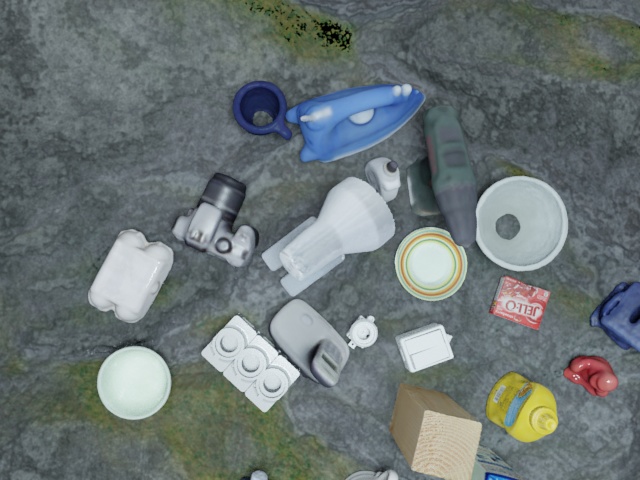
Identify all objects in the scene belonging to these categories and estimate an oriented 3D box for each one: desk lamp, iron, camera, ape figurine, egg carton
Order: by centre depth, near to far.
[{"bbox_3d":[0.009,0.003,0.933,0.203,0.213,0.118,-38,89,-4],"label":"desk lamp"},{"bbox_3d":[-0.166,-0.038,0.984,0.143,0.100,0.137,24,86,-1],"label":"camera"},{"bbox_3d":[0.075,-0.227,0.986,0.258,0.141,0.119,-20,87,-3],"label":"iron"},{"bbox_3d":[-0.324,0.063,0.987,0.107,0.069,0.150,26,86,-1],"label":"egg carton"},{"bbox_3d":[0.484,0.241,1.001,0.076,0.092,0.078,-22,88,-3],"label":"ape figurine"}]

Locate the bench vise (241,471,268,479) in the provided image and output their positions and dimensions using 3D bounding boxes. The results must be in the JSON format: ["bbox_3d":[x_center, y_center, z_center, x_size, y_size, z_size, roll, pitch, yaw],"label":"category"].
[{"bbox_3d":[-0.123,0.483,0.896,0.121,0.219,0.207,-10,87,-3],"label":"bench vise"}]

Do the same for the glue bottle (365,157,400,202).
[{"bbox_3d":[0.111,-0.110,0.965,0.037,0.173,0.078,-21,87,-3],"label":"glue bottle"}]

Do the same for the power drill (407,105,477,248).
[{"bbox_3d":[0.203,-0.096,0.951,0.075,0.208,0.230,-8,87,-3],"label":"power drill"}]

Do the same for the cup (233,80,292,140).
[{"bbox_3d":[-0.092,-0.212,1.001,0.118,0.095,0.092,43,86,1],"label":"cup"}]

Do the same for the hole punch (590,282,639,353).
[{"bbox_3d":[0.556,0.137,1.011,0.101,0.091,0.109,43,86,1],"label":"hole punch"}]

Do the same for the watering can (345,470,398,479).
[{"bbox_3d":[0.083,0.461,0.919,0.101,0.194,0.173,5,86,-2],"label":"watering can"}]

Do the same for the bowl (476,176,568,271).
[{"bbox_3d":[0.345,-0.027,1.020,0.167,0.074,0.167,0,87,-2],"label":"bowl"}]

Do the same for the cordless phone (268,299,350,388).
[{"bbox_3d":[-0.018,0.173,0.936,0.147,0.185,0.094,42,86,1],"label":"cordless phone"}]
